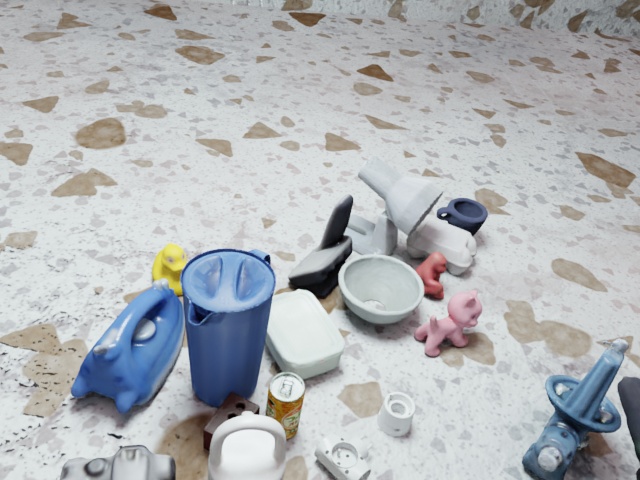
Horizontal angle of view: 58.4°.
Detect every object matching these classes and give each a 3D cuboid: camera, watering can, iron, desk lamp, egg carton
[{"bbox_3d":[-0.254,0.339,0.717,0.143,0.101,0.136,-1,40,-13],"label":"camera"},{"bbox_3d":[-0.090,0.295,0.732,0.101,0.194,0.172,-13,44,-26],"label":"watering can"},{"bbox_3d":[-0.288,0.141,0.923,0.118,0.141,0.258,16,39,8],"label":"iron"},{"bbox_3d":[0.141,-0.062,1.212,0.202,0.213,0.118,27,42,21],"label":"desk lamp"},{"bbox_3d":[0.269,0.012,1.263,0.150,0.069,0.107,22,40,15],"label":"egg carton"}]

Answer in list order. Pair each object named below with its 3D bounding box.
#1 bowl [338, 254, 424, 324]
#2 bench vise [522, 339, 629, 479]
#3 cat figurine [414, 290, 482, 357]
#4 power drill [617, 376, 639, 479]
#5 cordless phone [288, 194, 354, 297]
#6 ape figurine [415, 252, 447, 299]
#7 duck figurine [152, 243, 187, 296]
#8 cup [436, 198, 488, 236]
[{"bbox_3d":[0.112,0.107,1.108,0.167,0.075,0.167,6,38,-5],"label":"bowl"},{"bbox_3d":[0.400,0.262,0.860,0.121,0.220,0.208,20,39,13],"label":"bench vise"},{"bbox_3d":[0.247,0.142,1.058,0.128,0.118,0.067,-14,44,-27],"label":"cat figurine"},{"bbox_3d":[0.446,0.336,0.786,0.076,0.208,0.229,-3,40,-16],"label":"power drill"},{"bbox_3d":[0.010,0.004,1.124,0.094,0.185,0.148,23,40,17],"label":"cordless phone"},{"bbox_3d":[0.232,0.065,1.171,0.076,0.092,0.078,22,40,16],"label":"ape figurine"},{"bbox_3d":[-0.281,0.043,1.092,0.078,0.086,0.104,-19,46,-31],"label":"duck figurine"},{"bbox_3d":[0.316,-0.036,1.314,0.118,0.095,0.091,0,39,-12],"label":"cup"}]
